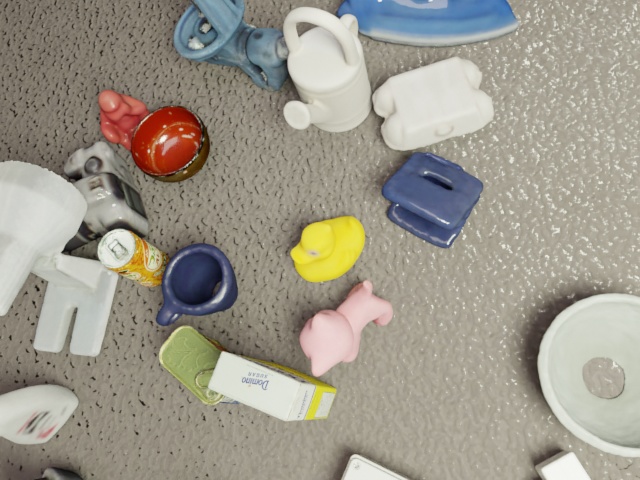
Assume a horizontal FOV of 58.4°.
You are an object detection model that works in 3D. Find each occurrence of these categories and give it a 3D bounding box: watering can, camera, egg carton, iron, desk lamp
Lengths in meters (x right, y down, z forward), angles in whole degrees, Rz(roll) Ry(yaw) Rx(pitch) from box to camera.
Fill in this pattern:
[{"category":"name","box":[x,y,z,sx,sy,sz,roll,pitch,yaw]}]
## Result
[{"category":"watering can","box":[0.008,-0.223,0.748,0.100,0.194,0.173,-2,72,11]},{"category":"camera","box":[-0.336,-0.053,0.813,0.137,0.101,0.143,-26,69,2]},{"category":"egg carton","box":[0.151,-0.180,0.771,0.150,0.069,0.107,-17,69,6]},{"category":"iron","box":[0.150,-0.356,0.790,0.257,0.142,0.119,13,75,16]},{"category":"desk lamp","box":[-0.353,0.031,0.728,0.117,0.214,0.203,2,73,13]}]

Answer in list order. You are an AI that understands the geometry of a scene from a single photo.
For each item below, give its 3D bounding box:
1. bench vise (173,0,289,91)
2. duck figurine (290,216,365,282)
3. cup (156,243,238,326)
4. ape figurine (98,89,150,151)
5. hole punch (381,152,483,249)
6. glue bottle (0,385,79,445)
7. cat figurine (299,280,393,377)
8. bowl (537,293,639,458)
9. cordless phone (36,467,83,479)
[{"category":"bench vise","box":[-0.127,-0.312,0.791,0.207,0.220,0.121,4,73,13]},{"category":"duck figurine","box":[0.007,0.003,0.732,0.104,0.086,0.077,-36,69,-1]},{"category":"cup","box":[-0.151,0.070,0.738,0.091,0.095,0.118,38,83,20]},{"category":"ape figurine","box":[-0.299,-0.189,0.855,0.078,0.092,0.076,-23,69,4]},{"category":"hole punch","box":[0.141,-0.060,0.722,0.108,0.091,0.101,29,80,19]},{"category":"glue bottle","box":[-0.372,0.211,0.695,0.037,0.173,0.078,32,81,20]},{"category":"cat figurine","box":[0.025,0.100,0.679,0.067,0.118,0.128,38,83,20]},{"category":"bowl","box":[0.320,0.146,0.626,0.167,0.075,0.167,-3,71,11]},{"category":"cordless phone","box":[-0.337,0.338,0.640,0.094,0.185,0.147,3,73,13]}]
